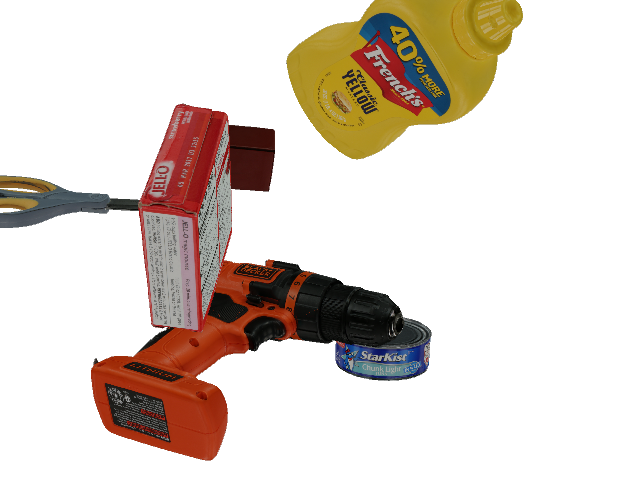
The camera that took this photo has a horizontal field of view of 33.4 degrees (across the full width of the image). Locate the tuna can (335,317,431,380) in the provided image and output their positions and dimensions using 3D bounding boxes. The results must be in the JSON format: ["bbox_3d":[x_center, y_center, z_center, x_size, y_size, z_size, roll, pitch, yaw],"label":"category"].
[{"bbox_3d":[0.056,0.096,0.957,0.086,0.034,0.086,2,14,-1],"label":"tuna can"}]

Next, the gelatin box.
[{"bbox_3d":[-0.066,-0.010,0.529,0.030,0.073,0.089,7,-43,4],"label":"gelatin box"}]

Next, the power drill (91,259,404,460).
[{"bbox_3d":[-0.055,0.078,0.760,0.185,0.057,0.187,8,28,29],"label":"power drill"}]

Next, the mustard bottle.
[{"bbox_3d":[0.061,-0.121,0.717,0.058,0.096,0.192,-41,14,-35],"label":"mustard bottle"}]

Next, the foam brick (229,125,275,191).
[{"bbox_3d":[-0.088,-0.089,1.139,0.078,0.051,0.053,5,31,-3],"label":"foam brick"}]

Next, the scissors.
[{"bbox_3d":[-0.201,-0.025,0.892,0.202,0.016,0.096,9,25,10],"label":"scissors"}]
